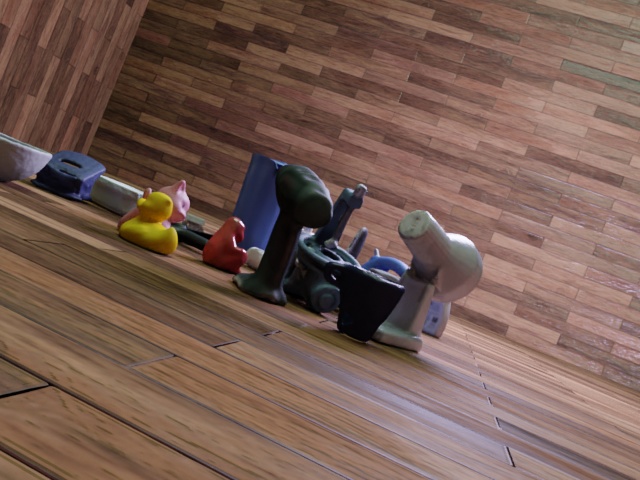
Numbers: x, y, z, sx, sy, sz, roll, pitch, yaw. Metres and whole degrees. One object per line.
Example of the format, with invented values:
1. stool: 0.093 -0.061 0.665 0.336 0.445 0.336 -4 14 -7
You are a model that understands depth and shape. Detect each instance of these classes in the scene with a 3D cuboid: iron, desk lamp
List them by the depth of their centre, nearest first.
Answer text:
1. desk lamp: 0.161 0.068 0.941 0.117 0.213 0.204 22 0 43
2. iron: 0.164 0.108 1.293 0.119 0.141 0.257 22 0 -32

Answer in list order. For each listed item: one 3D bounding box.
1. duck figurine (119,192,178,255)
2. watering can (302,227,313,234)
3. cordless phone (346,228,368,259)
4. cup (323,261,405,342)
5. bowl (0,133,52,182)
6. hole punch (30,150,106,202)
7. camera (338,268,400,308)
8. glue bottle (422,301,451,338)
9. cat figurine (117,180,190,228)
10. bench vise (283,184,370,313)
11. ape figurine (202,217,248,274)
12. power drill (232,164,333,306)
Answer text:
1. duck figurine: -0.255 -0.031 0.885 0.104 0.086 0.078 22 0 34
2. watering can: -0.052 -0.007 1.488 0.100 0.194 0.174 22 0 41
3. cordless phone: 0.081 0.051 1.497 0.094 0.185 0.147 22 0 -10
4. cup: 0.049 0.087 0.798 0.118 0.095 0.091 22 0 -10
5. bowl: -0.551 -0.144 0.969 0.167 0.075 0.167 22 0 0
6. hole punch: -0.499 -0.132 1.144 0.108 0.091 0.101 22 0 1
7. camera: 0.084 0.098 1.090 0.137 0.101 0.142 22 0 -27
8. glue bottle: 0.281 0.138 1.351 0.077 0.173 0.037 22 0 43
9. cat figurine: -0.274 -0.056 0.993 0.067 0.118 0.128 22 0 19
10. bench vise: 0.000 0.000 0.983 0.122 0.220 0.206 22 0 -39
11. ape figurine: -0.157 0.005 0.987 0.076 0.092 0.077 22 0 -32
12. power drill: -0.056 -0.017 0.865 0.076 0.208 0.229 22 0 -21
